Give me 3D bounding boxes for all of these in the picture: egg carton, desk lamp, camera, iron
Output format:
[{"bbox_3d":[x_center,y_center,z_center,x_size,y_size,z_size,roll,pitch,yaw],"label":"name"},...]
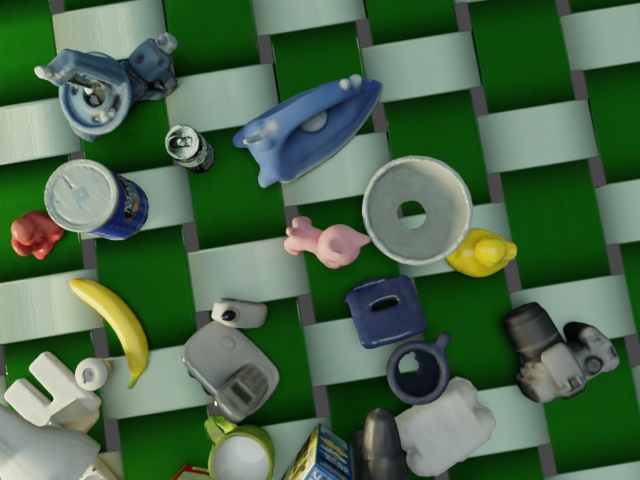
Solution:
[{"bbox_3d":[0.184,0.283,0.863,0.150,0.069,0.107,-34,86,-2],"label":"egg carton"},{"bbox_3d":[-0.393,0.271,0.799,0.203,0.213,0.118,41,87,4],"label":"desk lamp"},{"bbox_3d":[0.350,0.157,0.856,0.143,0.101,0.137,-29,85,-2],"label":"camera"},{"bbox_3d":[-0.008,-0.192,0.869,0.258,0.141,0.118,-34,85,-2],"label":"iron"}]

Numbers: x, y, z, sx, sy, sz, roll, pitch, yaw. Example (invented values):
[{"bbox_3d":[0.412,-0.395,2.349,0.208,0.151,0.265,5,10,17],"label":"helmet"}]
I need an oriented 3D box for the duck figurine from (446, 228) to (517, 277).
[{"bbox_3d":[0.249,0.018,0.876,0.104,0.086,0.077,0,85,1],"label":"duck figurine"}]

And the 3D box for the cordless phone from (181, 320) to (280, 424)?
[{"bbox_3d":[-0.136,0.190,0.817,0.147,0.185,0.094,41,87,4],"label":"cordless phone"}]

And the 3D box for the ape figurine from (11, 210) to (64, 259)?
[{"bbox_3d":[-0.444,-0.012,0.884,0.078,0.092,0.076,-12,85,0],"label":"ape figurine"}]

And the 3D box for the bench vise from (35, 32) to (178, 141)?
[{"bbox_3d":[-0.315,-0.250,0.838,0.121,0.220,0.207,34,86,4],"label":"bench vise"}]

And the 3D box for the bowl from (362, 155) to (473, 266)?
[{"bbox_3d":[0.146,-0.042,0.888,0.167,0.075,0.167,0,85,1],"label":"bowl"}]

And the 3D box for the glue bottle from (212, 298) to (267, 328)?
[{"bbox_3d":[-0.123,0.107,0.829,0.078,0.173,0.037,11,85,2],"label":"glue bottle"}]

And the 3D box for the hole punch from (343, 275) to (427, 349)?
[{"bbox_3d":[0.097,0.107,0.868,0.108,0.091,0.101,-18,85,-1],"label":"hole punch"}]

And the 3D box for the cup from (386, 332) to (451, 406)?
[{"bbox_3d":[0.149,0.183,0.859,0.091,0.095,0.118,38,87,4],"label":"cup"}]

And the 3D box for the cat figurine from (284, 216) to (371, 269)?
[{"bbox_3d":[0.008,0.003,0.864,0.127,0.118,0.067,17,86,2],"label":"cat figurine"}]

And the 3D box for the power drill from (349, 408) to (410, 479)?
[{"bbox_3d":[0.082,0.330,0.791,0.075,0.208,0.230,-5,85,1],"label":"power drill"}]
